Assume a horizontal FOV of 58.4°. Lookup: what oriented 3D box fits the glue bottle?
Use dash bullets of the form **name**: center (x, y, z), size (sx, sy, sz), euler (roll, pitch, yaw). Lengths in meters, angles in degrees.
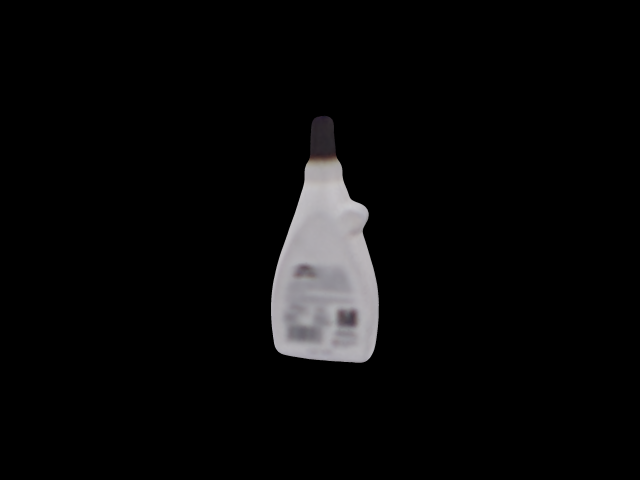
- **glue bottle**: center (0.004, 0.001, 0.400), size (0.078, 0.173, 0.037), euler (4, 20, 11)
